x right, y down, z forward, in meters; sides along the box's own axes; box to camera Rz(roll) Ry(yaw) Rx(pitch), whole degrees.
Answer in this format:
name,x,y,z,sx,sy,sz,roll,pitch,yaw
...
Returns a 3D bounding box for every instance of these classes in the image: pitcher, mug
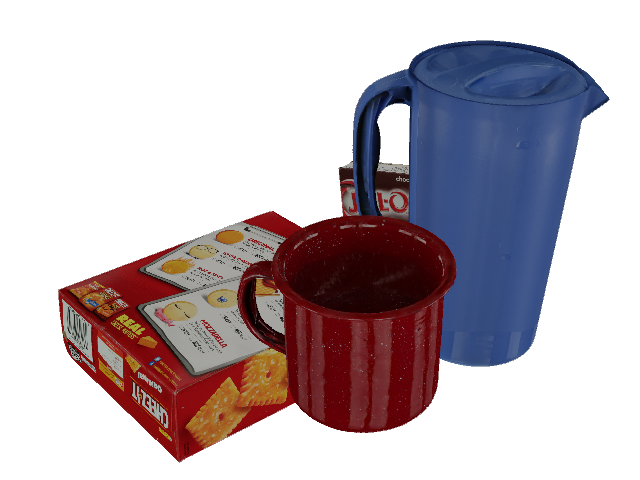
name,x,y,z,sx,sy,sz,roll,pitch,yaw
pitcher,0.118,-0.026,0.838,0.149,0.243,0.144,25,37,34
mug,0.011,0.043,0.559,0.117,0.081,0.093,9,34,16

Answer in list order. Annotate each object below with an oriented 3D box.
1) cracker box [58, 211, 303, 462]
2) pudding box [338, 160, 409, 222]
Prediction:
name,x,y,z,sx,sy,sz,roll,pitch,yaw
cracker box,-0.070,0.065,0.834,0.213,0.072,0.164,-22,37,-35
pudding box,0.078,-0.038,1.168,0.114,0.090,0.039,7,24,31
